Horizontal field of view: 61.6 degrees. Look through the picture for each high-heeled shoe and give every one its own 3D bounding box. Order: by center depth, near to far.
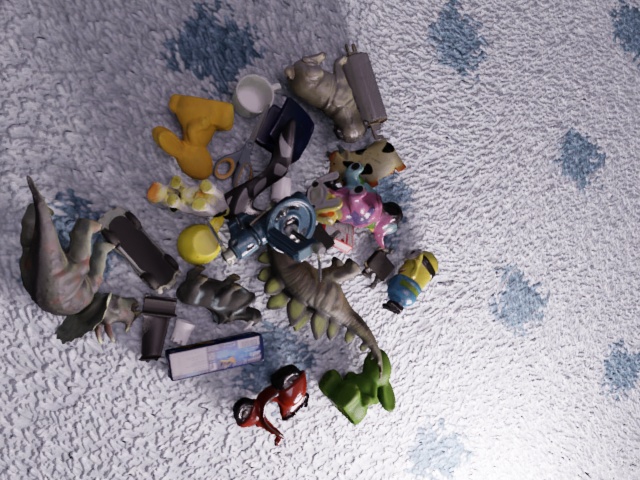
[{"bbox_3d":[-0.140,-0.153,1.158,0.145,0.086,0.248,13,103,-7],"label":"high-heeled shoe"}]

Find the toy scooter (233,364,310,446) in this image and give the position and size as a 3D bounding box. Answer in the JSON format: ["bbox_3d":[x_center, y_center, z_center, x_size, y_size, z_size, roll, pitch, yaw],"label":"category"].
[{"bbox_3d":[-0.091,0.372,1.186,0.184,0.075,0.135,-34,100,-18],"label":"toy scooter"}]

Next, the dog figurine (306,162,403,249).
[{"bbox_3d":[0.086,-0.060,1.250,0.192,0.108,0.219,-22,137,14],"label":"dog figurine"}]

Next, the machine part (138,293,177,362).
[{"bbox_3d":[-0.339,0.183,1.109,0.084,0.039,0.139,16,80,-34],"label":"machine part"}]

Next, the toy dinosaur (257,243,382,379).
[{"bbox_3d":[-0.007,0.113,1.205,0.471,0.105,0.198,39,76,-1],"label":"toy dinosaur"}]

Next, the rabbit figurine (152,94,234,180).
[{"bbox_3d":[-0.263,-0.212,1.128,0.162,0.122,0.173,0,106,-28],"label":"rabbit figurine"}]

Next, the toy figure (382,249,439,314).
[{"bbox_3d":[0.225,0.103,1.333,0.089,0.082,0.180,43,67,-27],"label":"toy figure"}]

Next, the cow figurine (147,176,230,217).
[{"bbox_3d":[-0.273,-0.085,1.119,0.098,0.168,0.068,37,65,-61],"label":"cow figurine"}]

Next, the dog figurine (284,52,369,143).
[{"bbox_3d":[0.013,-0.311,1.220,0.172,0.121,0.190,-12,77,-23],"label":"dog figurine"}]

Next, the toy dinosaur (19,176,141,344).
[{"bbox_3d":[-0.447,0.065,0.936,0.131,0.404,0.192,-2,66,2],"label":"toy dinosaur"}]

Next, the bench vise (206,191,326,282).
[{"bbox_3d":[-0.083,-0.009,1.076,0.224,0.241,0.128,-27,125,-25],"label":"bench vise"}]

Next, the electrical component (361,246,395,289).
[{"bbox_3d":[0.144,0.061,1.318,0.102,0.045,0.078,-42,101,-19],"label":"electrical component"}]

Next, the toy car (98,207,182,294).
[{"bbox_3d":[-0.368,0.022,1.100,0.073,0.056,0.201,-45,105,-25],"label":"toy car"}]

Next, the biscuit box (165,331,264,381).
[{"bbox_3d":[-0.222,0.244,1.144,0.203,0.063,0.059,-8,89,-24],"label":"biscuit box"}]

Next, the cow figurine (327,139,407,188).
[{"bbox_3d":[0.101,-0.184,1.293,0.195,0.085,0.127,-29,96,-25],"label":"cow figurine"}]

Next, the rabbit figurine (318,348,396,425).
[{"bbox_3d":[0.113,0.339,1.248,0.170,0.121,0.159,-45,111,-16],"label":"rabbit figurine"}]

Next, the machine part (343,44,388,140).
[{"bbox_3d":[0.104,-0.359,1.301,0.079,0.079,0.243,-16,89,-23],"label":"machine part"}]

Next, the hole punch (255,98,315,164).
[{"bbox_3d":[-0.072,-0.248,1.224,0.115,0.092,0.142,31,72,-22],"label":"hole punch"}]

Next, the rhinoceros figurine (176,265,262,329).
[{"bbox_3d":[-0.207,0.127,1.137,0.190,0.073,0.112,25,98,-25],"label":"rhinoceros figurine"}]

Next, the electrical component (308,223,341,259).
[{"bbox_3d":[-0.002,-0.004,1.161,0.094,0.021,0.063,-35,86,-13],"label":"electrical component"}]
